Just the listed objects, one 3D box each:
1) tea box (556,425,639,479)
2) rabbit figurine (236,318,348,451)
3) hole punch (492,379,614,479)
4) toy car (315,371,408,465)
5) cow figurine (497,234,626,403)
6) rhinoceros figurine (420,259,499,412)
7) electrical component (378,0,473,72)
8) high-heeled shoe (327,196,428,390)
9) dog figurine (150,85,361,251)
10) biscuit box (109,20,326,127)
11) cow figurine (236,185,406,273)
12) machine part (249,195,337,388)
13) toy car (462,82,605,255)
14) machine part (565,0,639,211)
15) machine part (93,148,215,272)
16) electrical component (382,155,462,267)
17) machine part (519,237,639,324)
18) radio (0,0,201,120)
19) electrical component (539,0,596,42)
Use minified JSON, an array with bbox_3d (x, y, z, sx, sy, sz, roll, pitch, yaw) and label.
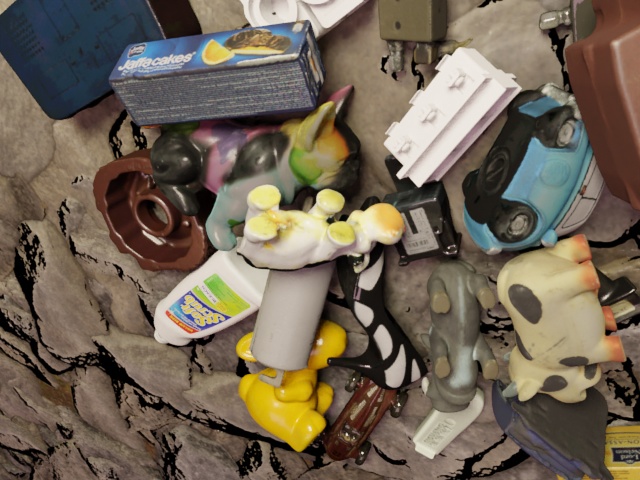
[{"bbox_3d":[0.384,0.283,0.653,0.170,0.068,0.098,-13,113,30],"label":"tea box"},{"bbox_3d":[-0.031,0.173,0.752,0.162,0.122,0.173,36,113,11],"label":"rabbit figurine"},{"bbox_3d":[0.266,0.217,0.639,0.142,0.116,0.092,39,134,-3],"label":"hole punch"},{"bbox_3d":[0.056,0.264,0.791,0.089,0.053,0.202,31,128,7],"label":"toy car"},{"bbox_3d":[0.236,0.096,0.552,0.127,0.085,0.194,-15,121,28],"label":"cow figurine"},{"bbox_3d":[0.153,0.119,0.628,0.073,0.112,0.190,-6,106,-6],"label":"rhinoceros figurine"},{"bbox_3d":[0.095,-0.209,0.493,0.078,0.045,0.102,18,127,47],"label":"electrical component"},{"bbox_3d":[0.092,0.074,0.660,0.145,0.086,0.248,6,109,-17],"label":"high-heeled shoe"},{"bbox_3d":[-0.063,-0.103,0.587,0.191,0.108,0.219,47,121,-6],"label":"dog figurine"},{"bbox_3d":[-0.100,-0.158,0.519,0.203,0.059,0.062,-1,143,18],"label":"biscuit box"},{"bbox_3d":[0.000,0.000,0.561,0.167,0.068,0.098,3,144,-14],"label":"cow figurine"},{"bbox_3d":[-0.030,0.067,0.653,0.079,0.079,0.243,17,99,13],"label":"machine part"},{"bbox_3d":[0.210,-0.058,0.508,0.103,0.109,0.161,17,113,-15],"label":"toy car"},{"bbox_3d":[0.303,-0.123,0.391,0.201,0.087,0.201,-25,104,7],"label":"machine part"},{"bbox_3d":[-0.214,-0.039,0.716,0.180,0.056,0.179,11,122,18],"label":"machine part"},{"bbox_3d":[0.104,-0.035,0.591,0.075,0.048,0.119,-11,116,27],"label":"electrical component"},{"bbox_3d":[0.277,0.045,0.574,0.139,0.039,0.084,39,135,-5],"label":"machine part"},{"bbox_3d":[-0.253,-0.234,0.605,0.230,0.073,0.131,-16,113,32],"label":"radio"},{"bbox_3d":[0.239,-0.181,0.460,0.094,0.021,0.063,-3,118,24],"label":"electrical component"}]
